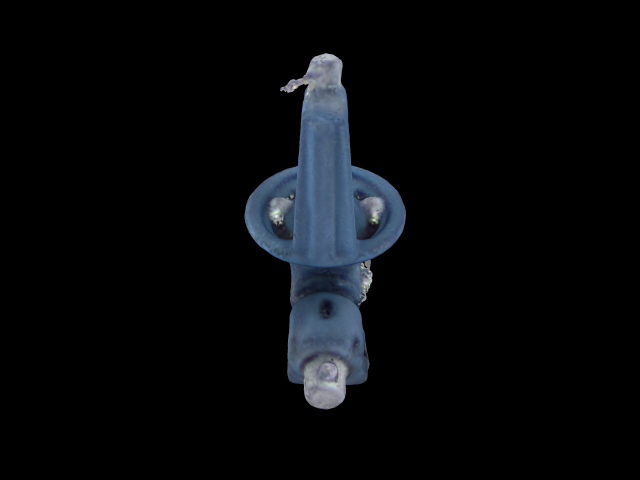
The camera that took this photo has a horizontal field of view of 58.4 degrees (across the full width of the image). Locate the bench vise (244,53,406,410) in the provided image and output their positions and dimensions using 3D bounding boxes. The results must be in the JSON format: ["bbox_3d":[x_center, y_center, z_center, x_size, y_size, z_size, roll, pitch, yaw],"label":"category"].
[{"bbox_3d":[0.015,-0.002,0.402,0.121,0.220,0.207,-15,59,-9],"label":"bench vise"}]
